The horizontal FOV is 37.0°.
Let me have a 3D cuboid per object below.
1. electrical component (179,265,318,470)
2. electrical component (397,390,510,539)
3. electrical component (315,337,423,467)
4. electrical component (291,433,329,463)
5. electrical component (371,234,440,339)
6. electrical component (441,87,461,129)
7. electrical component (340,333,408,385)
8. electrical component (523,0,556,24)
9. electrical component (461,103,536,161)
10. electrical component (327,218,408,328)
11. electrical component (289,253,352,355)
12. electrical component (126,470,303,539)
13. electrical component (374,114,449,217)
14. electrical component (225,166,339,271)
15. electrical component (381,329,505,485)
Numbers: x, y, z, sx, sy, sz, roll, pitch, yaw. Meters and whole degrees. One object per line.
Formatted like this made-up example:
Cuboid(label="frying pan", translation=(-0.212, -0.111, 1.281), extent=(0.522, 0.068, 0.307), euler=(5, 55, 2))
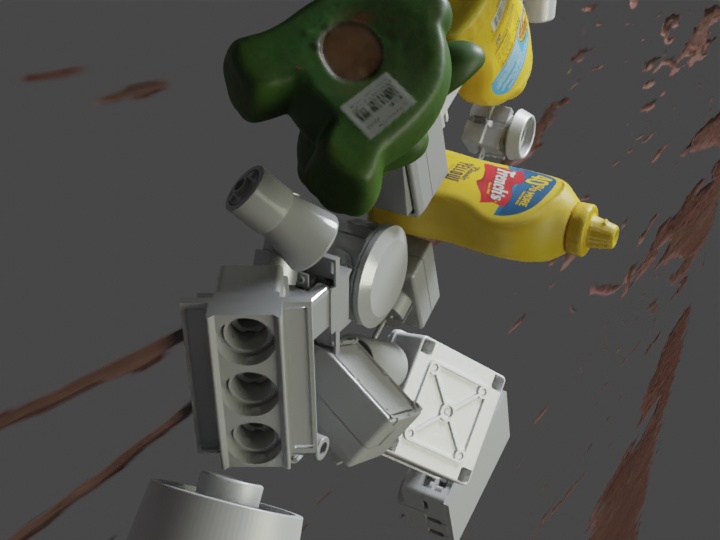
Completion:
Cuboid(label="electrical component", translation=(-0.068, 0.061, 0.686), extent=(0.063, 0.079, 0.121), euler=(-90, 180, -57))
Cuboid(label="electrical component", translation=(0.101, 0.202, 1.150), extent=(0.150, 0.062, 0.089), euler=(-57, 151, -33))
Cuboid(label="electrical component", translation=(-0.013, 0.097, 0.818), extent=(0.061, 0.096, 0.062), euler=(-49, 161, 17))
Cuboid(label="electrical component", translation=(-0.053, 0.117, 0.765), extent=(0.048, 0.062, 0.048), euler=(-44, 142, -48))
Cuboid(label="electrical component", translation=(0.027, 0.022, 0.885), extent=(0.075, 0.047, 0.083), euler=(-60, 157, -26))
Cuboid(label="electrical component", translation=(0.048, -0.131, 0.841), extent=(0.065, 0.047, 0.076), euler=(-59, 152, -29))
Cuboid(label="electrical component", translation=(0.001, 0.095, 0.890), extent=(0.077, 0.043, 0.079), euler=(17, 90, -66))
Cuboid(label="electrical component", translation=(0.167, -0.269, 1.015), extent=(0.040, 0.040, 0.078), euler=(-44, 142, -48))
Cuboid(label="electrical component", translation=(0.132, -0.130, 1.010), extent=(0.066, 0.055, 0.048), euler=(-70, 156, -8))
Cuboid(label="electrical component", translation=(0.000, 0.000, 0.816), extent=(0.080, 0.051, 0.080), euler=(-45, 143, -47))
Cuboid(label="electrical component", translation=(-0.040, 0.026, 0.760), extent=(0.064, 0.042, 0.081), euler=(-41, 140, -48))
Cuboid(label="electrical component", translation=(-0.087, 0.159, 0.669), extent=(0.108, 0.108, 0.060), euler=(37, 65, -65))
Cuboid(label="electrical component", translation=(0.022, -0.091, 0.791), extent=(0.061, 0.062, 0.096), euler=(-57, 151, -31))
Cuboid(label="electrical component", translation=(-0.051, -0.035, 0.673), extent=(0.065, 0.044, 0.044), euler=(38, 66, -28))
Cuboid(label="electrical component", translation=(0.062, 0.124, 0.965), extent=(0.109, 0.056, 0.108), euler=(29, 77, -31))
